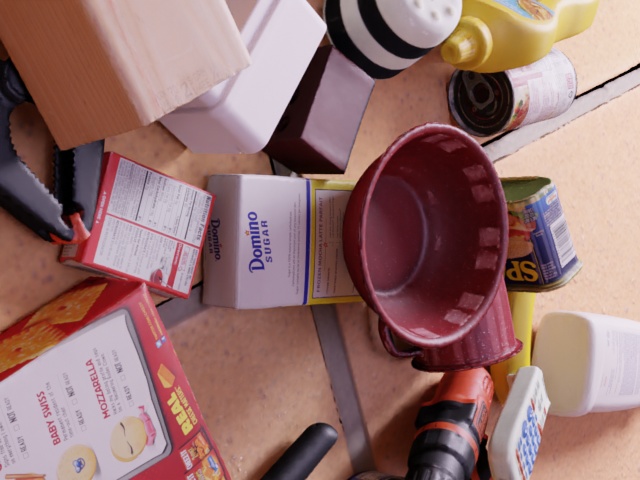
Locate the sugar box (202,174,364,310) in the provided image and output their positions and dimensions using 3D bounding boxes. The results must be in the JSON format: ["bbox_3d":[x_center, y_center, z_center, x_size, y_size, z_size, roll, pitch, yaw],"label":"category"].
[{"bbox_3d":[-0.005,0.001,0.781,0.175,0.048,0.093,1,91,-41],"label":"sugar box"}]

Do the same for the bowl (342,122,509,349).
[{"bbox_3d":[0.067,-0.003,0.777,0.161,0.055,0.162,-2,92,-43],"label":"bowl"}]

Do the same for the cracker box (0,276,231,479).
[{"bbox_3d":[-0.166,0.143,0.614,0.213,0.072,0.164,-36,116,-36],"label":"cracker box"}]

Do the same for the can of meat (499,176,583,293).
[{"bbox_3d":[0.161,-0.006,0.903,0.057,0.102,0.084,-36,114,-38],"label":"can of meat"}]

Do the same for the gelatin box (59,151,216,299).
[{"bbox_3d":[-0.115,-0.008,0.684,0.089,0.030,0.073,23,75,-42],"label":"gelatin box"}]

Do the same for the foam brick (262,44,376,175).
[{"bbox_3d":[-0.004,-0.092,0.771,0.051,0.053,0.078,32,69,-40],"label":"foam brick"}]

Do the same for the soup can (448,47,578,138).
[{"bbox_3d":[0.169,-0.131,0.926,0.102,0.069,0.068,-18,104,-43],"label":"soup can"}]

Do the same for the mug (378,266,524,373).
[{"bbox_3d":[0.101,0.058,0.864,0.117,0.093,0.081,-14,98,-15],"label":"mug"}]

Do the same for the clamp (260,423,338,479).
[{"bbox_3d":[-0.043,0.214,0.760,0.171,0.039,0.120,-20,102,-39],"label":"clamp"}]

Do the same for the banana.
[{"bbox_3d":[0.181,0.069,0.973,0.069,0.037,0.198,4,91,-63],"label":"banana"}]

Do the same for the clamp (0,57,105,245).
[{"bbox_3d":[-0.185,-0.094,0.606,0.164,0.036,0.210,-20,102,-41],"label":"clamp"}]

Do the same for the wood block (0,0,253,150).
[{"bbox_3d":[-0.133,-0.164,0.573,0.090,0.091,0.206,-38,110,-38],"label":"wood block"}]

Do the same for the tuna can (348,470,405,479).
[{"bbox_3d":[0.044,0.227,0.847,0.085,0.034,0.086,-2,93,-44],"label":"tuna can"}]

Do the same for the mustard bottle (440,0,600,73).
[{"bbox_3d":[0.150,-0.179,0.869,0.191,0.096,0.058,-36,146,-47],"label":"mustard bottle"}]

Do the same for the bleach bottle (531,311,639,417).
[{"bbox_3d":[0.307,0.132,1.079,0.250,0.068,0.102,13,84,-46],"label":"bleach bottle"}]

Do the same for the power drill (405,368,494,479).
[{"bbox_3d":[0.122,0.219,0.873,0.184,0.057,0.187,-54,132,-55],"label":"power drill"}]
